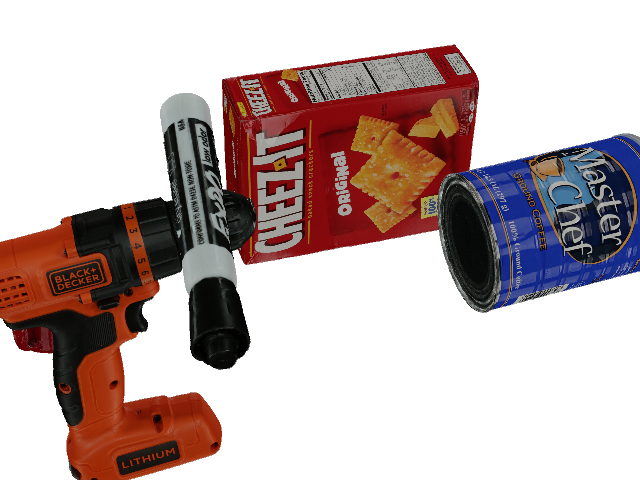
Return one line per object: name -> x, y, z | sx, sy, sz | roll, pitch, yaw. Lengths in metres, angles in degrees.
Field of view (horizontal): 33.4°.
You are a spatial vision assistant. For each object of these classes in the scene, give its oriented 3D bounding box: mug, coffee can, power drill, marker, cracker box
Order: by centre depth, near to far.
marker -> -0.041, -0.006, 0.366 | 0.020, 0.121, 0.020 | -8, -43, -7
power drill -> -0.119, 0.063, 0.706 | 0.184, 0.187, 0.057 | -14, 27, -7
coffee can -> 0.169, -0.013, 0.772 | 0.140, 0.103, 0.103 | -13, 3, -12
cracker box -> 0.026, -0.073, 0.944 | 0.213, 0.164, 0.072 | -11, 43, -13
mug -> -0.279, 0.067, 1.084 | 0.093, 0.081, 0.117 | 9, 31, 7
